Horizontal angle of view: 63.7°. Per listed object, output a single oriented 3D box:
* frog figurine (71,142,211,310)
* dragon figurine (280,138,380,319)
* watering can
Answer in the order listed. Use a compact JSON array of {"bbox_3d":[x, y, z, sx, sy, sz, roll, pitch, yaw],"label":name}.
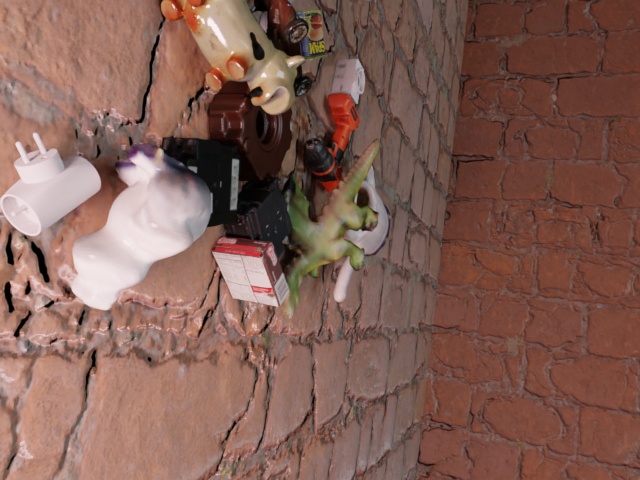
[{"bbox_3d":[-0.182,-0.004,0.534,0.137,0.161,0.121,-1,-17,39],"label":"frog figurine"},{"bbox_3d":[0.003,-0.050,0.988,0.122,0.414,0.240,10,-11,32],"label":"dragon figurine"},{"bbox_3d":[0.091,-0.014,1.215,0.104,0.352,0.221,4,-16,21],"label":"watering can"}]
